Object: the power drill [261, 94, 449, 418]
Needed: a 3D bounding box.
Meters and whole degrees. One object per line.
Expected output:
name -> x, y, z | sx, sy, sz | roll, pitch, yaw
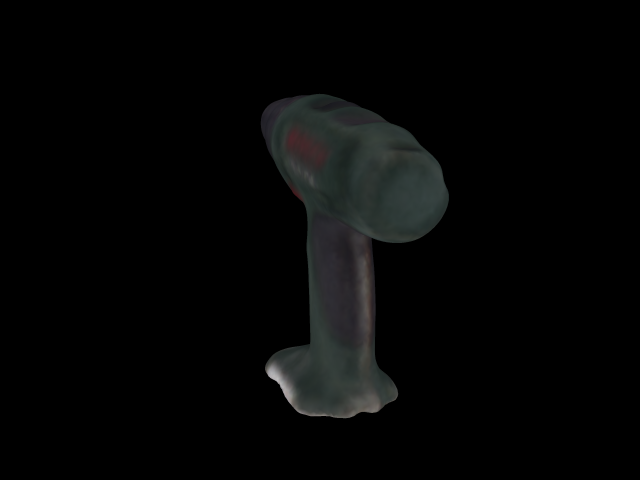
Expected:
power drill -> 0.004, 0.001, 0.400 | 0.076, 0.208, 0.229 | -4, 10, -23
